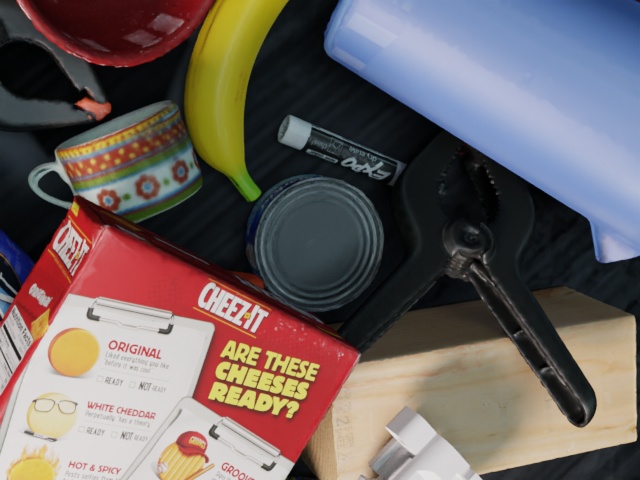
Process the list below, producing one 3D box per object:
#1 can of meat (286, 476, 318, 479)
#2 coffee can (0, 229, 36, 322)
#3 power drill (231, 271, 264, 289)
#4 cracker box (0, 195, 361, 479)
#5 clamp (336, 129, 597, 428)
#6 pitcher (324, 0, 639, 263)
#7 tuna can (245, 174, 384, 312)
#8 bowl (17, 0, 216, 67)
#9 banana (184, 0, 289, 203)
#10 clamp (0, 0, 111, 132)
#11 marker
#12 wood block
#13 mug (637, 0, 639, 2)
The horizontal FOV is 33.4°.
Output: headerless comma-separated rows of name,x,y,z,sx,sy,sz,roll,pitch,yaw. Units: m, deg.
can of meat,0.010,0.211,0.709,0.083,0.057,0.102,10,95,-16
coffee can,-0.212,0.024,0.565,0.102,0.103,0.140,-43,127,-7
power drill,-0.083,0.110,0.644,0.184,0.057,0.188,8,93,-2
cracker box,-0.105,0.108,0.554,0.164,0.072,0.214,29,92,-32
clamp,0.078,0.010,0.652,0.164,0.036,0.210,5,60,-12
pitcher,0.134,-0.112,0.636,0.243,0.145,0.149,29,61,-3
tuna can,-0.004,0.001,0.683,0.086,0.034,0.086,-3,100,-17
bowl,-0.122,-0.179,0.586,0.161,0.055,0.162,-21,119,-44
banana,-0.039,-0.126,0.654,0.069,0.037,0.198,18,95,-38
clamp,-0.203,-0.107,0.602,0.171,0.039,0.120,39,93,-12
marker,0.030,-0.051,0.694,0.121,0.020,0.020,20,92,-20
wood block,0.092,0.096,0.699,0.205,0.091,0.090,-8,102,-17
mug,0.249,-0.155,0.699,0.081,0.117,0.093,-52,143,1
